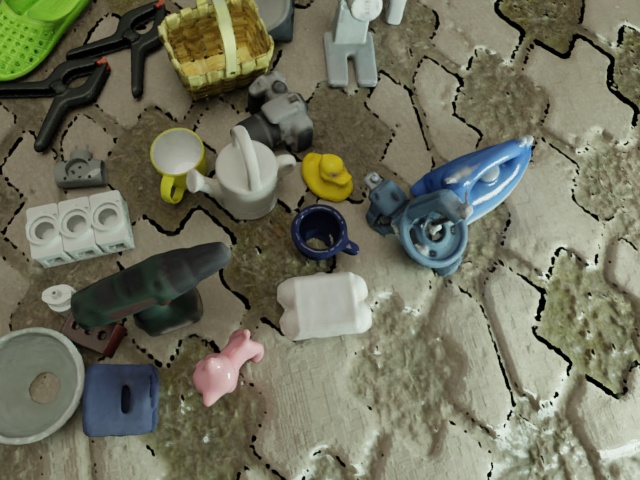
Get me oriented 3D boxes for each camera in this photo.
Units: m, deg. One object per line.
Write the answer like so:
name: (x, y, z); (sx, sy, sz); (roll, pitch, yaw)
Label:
camera: (-0.097, -0.217, 1.022); (0.137, 0.101, 0.143); (-30, 75, -13)

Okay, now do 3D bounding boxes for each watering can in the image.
watering can: (-0.126, -0.109, 0.933); (0.173, 0.194, 0.101); (-38, 77, -15)

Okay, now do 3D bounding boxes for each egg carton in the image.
egg carton: (0.006, 0.107, 0.933); (0.150, 0.069, 0.107); (-6, 71, -6)

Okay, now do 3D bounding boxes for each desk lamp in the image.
desk lamp: (0.066, -0.424, 1.047); (0.118, 0.213, 0.203); (-4, 71, -5)

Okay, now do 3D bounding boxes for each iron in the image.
iron: (0.292, -0.126, 0.998); (0.258, 0.141, 0.118); (-31, 75, -14)

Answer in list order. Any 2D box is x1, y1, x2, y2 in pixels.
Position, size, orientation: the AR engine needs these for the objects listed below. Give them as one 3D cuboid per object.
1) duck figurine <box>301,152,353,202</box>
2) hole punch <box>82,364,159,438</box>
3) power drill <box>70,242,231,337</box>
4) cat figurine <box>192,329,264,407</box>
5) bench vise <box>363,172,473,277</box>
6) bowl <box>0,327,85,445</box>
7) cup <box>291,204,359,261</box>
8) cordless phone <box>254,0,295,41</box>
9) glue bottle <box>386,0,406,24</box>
duck figurine: (0.014, -0.123, 1.005); (0.104, 0.086, 0.077); (40, 73, 10)
hole punch: (-0.294, 0.236, 0.854); (0.101, 0.091, 0.108); (-3, 71, -5)
power drill: (-0.235, 0.078, 0.851); (0.230, 0.208, 0.075); (-20, 73, -11)
cat figurine: (-0.144, 0.188, 0.868); (0.067, 0.118, 0.128); (36, 72, 9)
bench vise: (0.152, -0.036, 0.914); (0.207, 0.220, 0.121); (24, 71, 5)
bowl: (-0.428, 0.220, 0.858); (0.167, 0.075, 0.167); (1, 71, -4)
cup: (0.009, 0.003, 0.956); (0.117, 0.095, 0.092); (26, 71, 5)
cordless phone: (-0.091, -0.475, 1.068); (0.094, 0.185, 0.147); (-1, 71, -4)
glue bottle: (0.158, -0.502, 1.103); (0.037, 0.173, 0.078); (7, 70, -1)
